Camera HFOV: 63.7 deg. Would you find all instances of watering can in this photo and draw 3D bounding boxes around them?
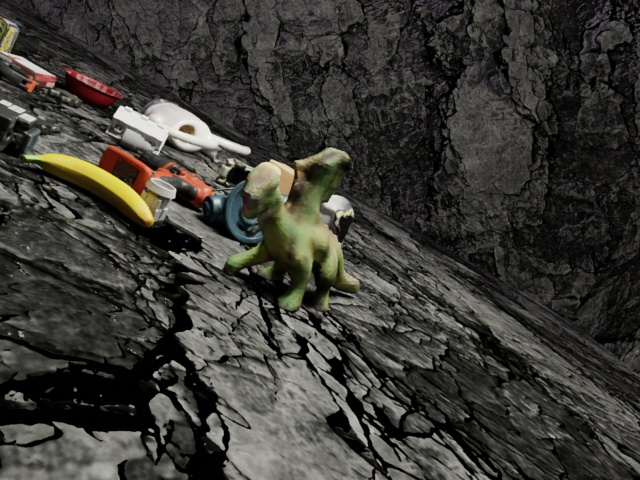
[{"bbox_3d":[-0.378,-0.319,1.523,0.227,0.103,0.347,35,16,28],"label":"watering can"}]

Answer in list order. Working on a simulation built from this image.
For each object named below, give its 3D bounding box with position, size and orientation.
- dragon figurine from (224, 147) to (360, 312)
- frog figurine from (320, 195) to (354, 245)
[{"bbox_3d":[-0.002,-0.023,0.810,0.123,0.241,0.409,29,11,30],"label":"dragon figurine"},{"bbox_3d":[0.004,-0.069,1.371,0.161,0.124,0.134,25,-27,28],"label":"frog figurine"}]
